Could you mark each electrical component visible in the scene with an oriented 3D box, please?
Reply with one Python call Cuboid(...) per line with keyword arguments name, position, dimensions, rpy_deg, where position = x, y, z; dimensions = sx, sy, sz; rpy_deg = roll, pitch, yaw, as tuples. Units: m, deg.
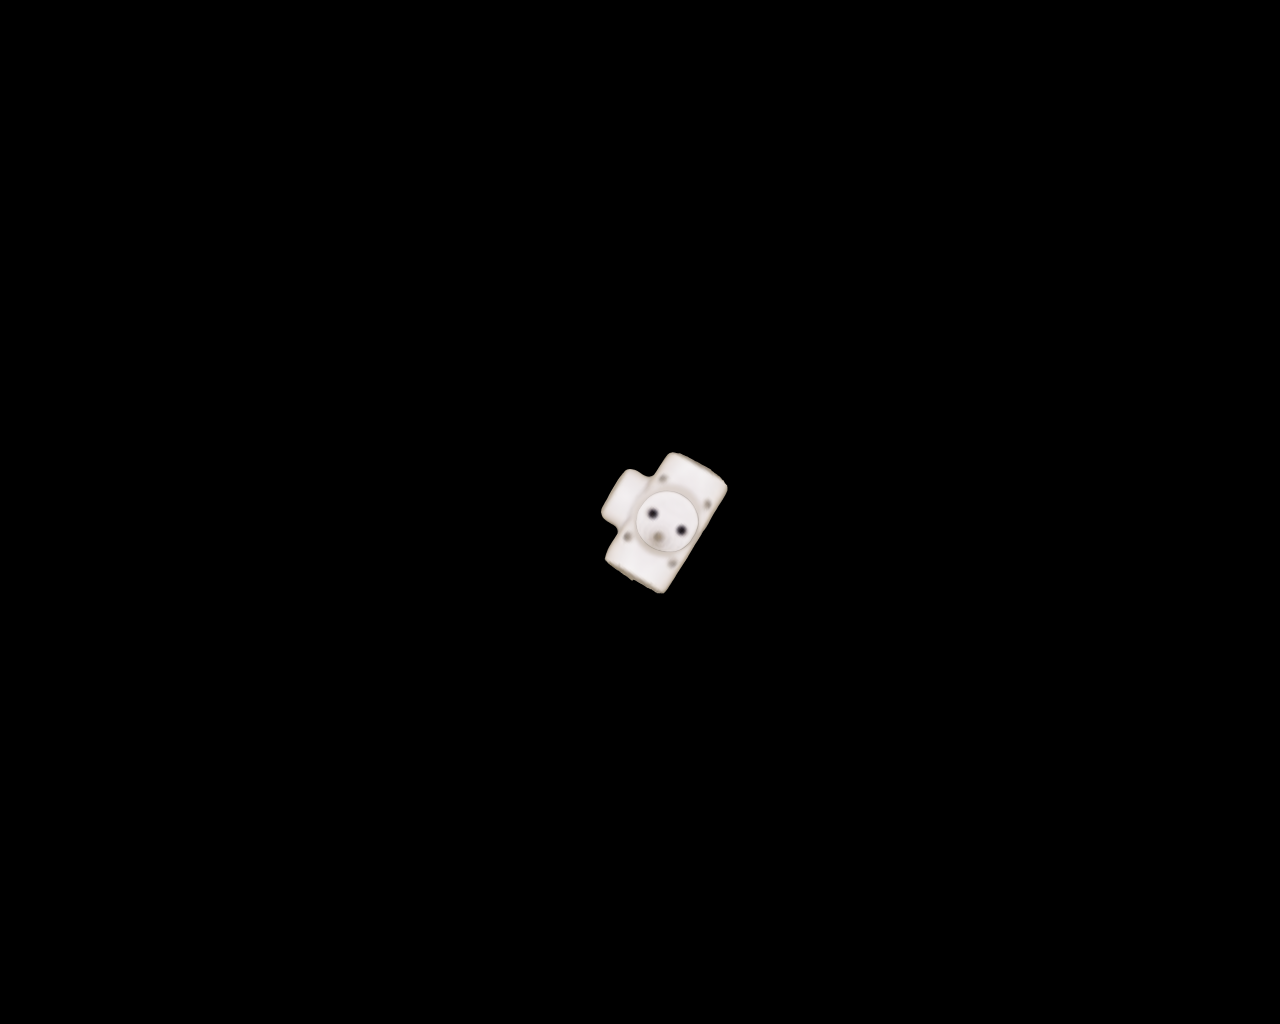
Cuboid(name="electrical component", position=(0.001, -0.003, 0.650), dimensions=(0.079, 0.077, 0.044), rpy_deg=(32, -4, 2))
